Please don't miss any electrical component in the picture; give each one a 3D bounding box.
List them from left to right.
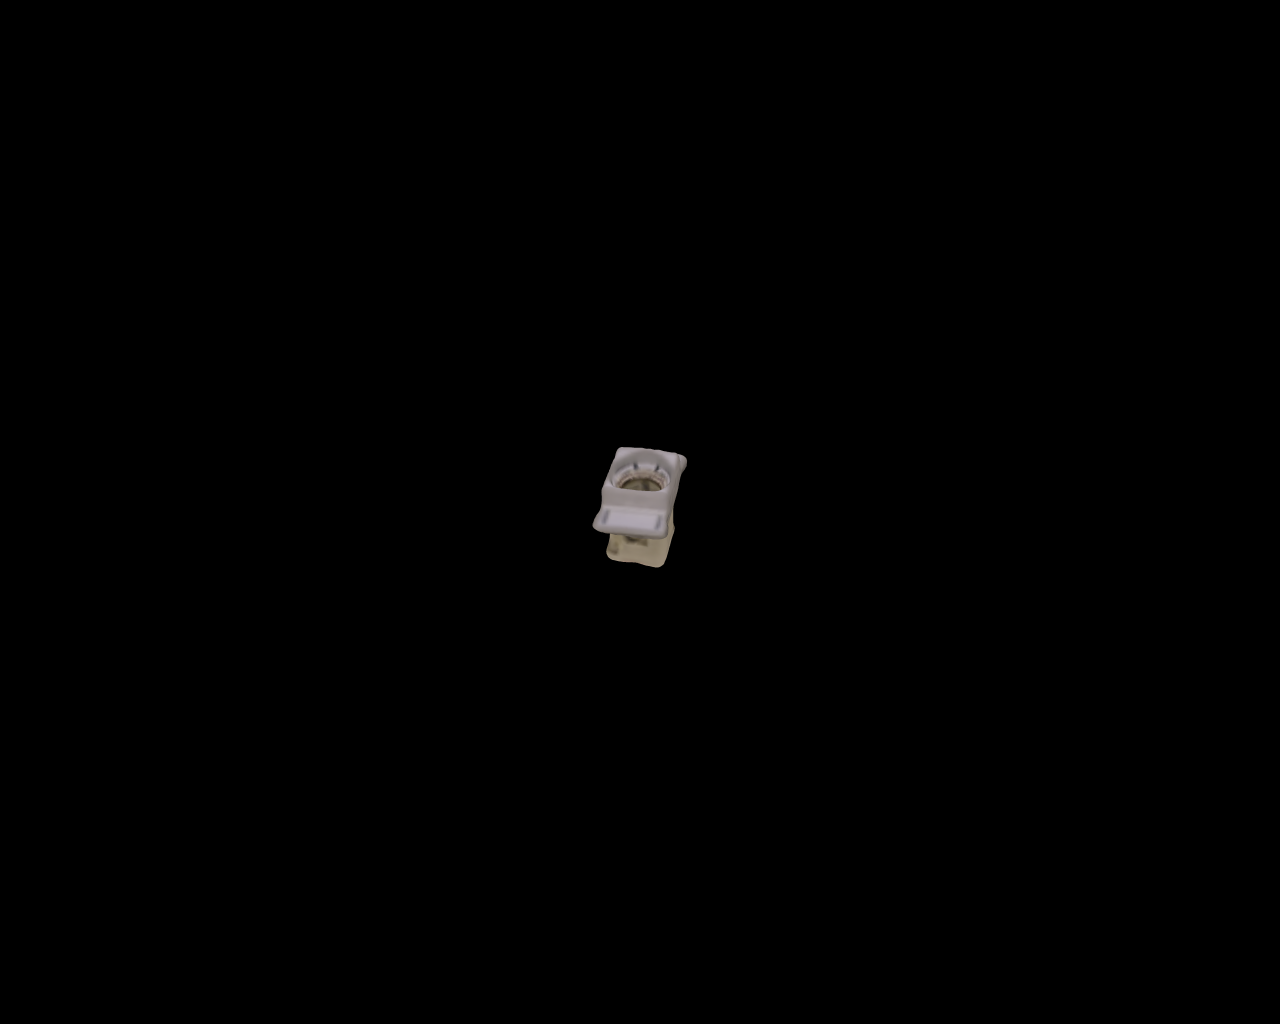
[{"bbox_3d":[0.001,-0.003,0.650,0.042,0.063,0.081,8,40,10],"label":"electrical component"}]
